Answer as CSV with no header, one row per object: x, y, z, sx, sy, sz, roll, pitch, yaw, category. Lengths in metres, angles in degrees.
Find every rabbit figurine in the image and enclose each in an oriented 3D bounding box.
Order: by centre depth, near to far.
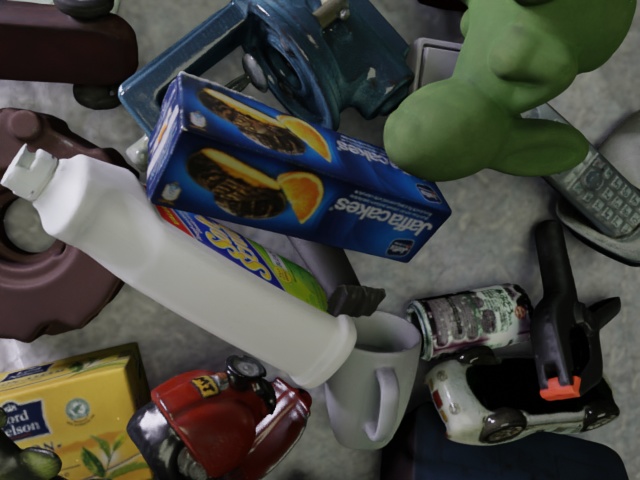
0.117,-0.110,0.373,0.159,0.121,0.170,33,100,-41,rabbit figurine

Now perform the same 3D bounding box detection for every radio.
0.166,0.233,0.470,0.229,0.131,0.073,17,139,-13,radio

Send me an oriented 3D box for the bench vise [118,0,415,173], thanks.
-0.056,-0.149,0.393,0.240,0.129,0.223,-41,100,-8,bench vise

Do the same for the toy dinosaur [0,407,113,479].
-0.129,0.241,0.359,0.199,0.105,0.470,-24,113,21,toy dinosaur

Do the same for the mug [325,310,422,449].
0.044,0.127,0.454,0.081,0.110,0.107,-1,110,-15,mug

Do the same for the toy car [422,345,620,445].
0.184,0.135,0.474,0.202,0.074,0.056,5,137,-27,toy car

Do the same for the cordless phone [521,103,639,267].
0.254,-0.081,0.475,0.184,0.089,0.146,41,89,-8,cordless phone

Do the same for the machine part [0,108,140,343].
-0.222,-0.010,0.411,0.179,0.056,0.179,-2,99,-10,machine part

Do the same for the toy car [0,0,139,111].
-0.234,-0.144,0.381,0.202,0.089,0.053,1,52,-8,toy car

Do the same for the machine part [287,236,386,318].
-0.001,-0.001,0.413,0.084,0.139,0.039,3,136,-46,machine part

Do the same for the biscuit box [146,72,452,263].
-0.008,-0.040,0.365,0.202,0.059,0.062,13,131,-29,biscuit box

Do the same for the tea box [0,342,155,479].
-0.222,0.153,0.424,0.170,0.068,0.098,-14,100,-7,tea box

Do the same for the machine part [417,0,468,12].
0.157,-0.290,0.429,0.201,0.087,0.200,1,97,-12,machine part

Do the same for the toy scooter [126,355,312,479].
-0.065,0.148,0.430,0.135,0.075,0.183,-35,143,-22,toy scooter
